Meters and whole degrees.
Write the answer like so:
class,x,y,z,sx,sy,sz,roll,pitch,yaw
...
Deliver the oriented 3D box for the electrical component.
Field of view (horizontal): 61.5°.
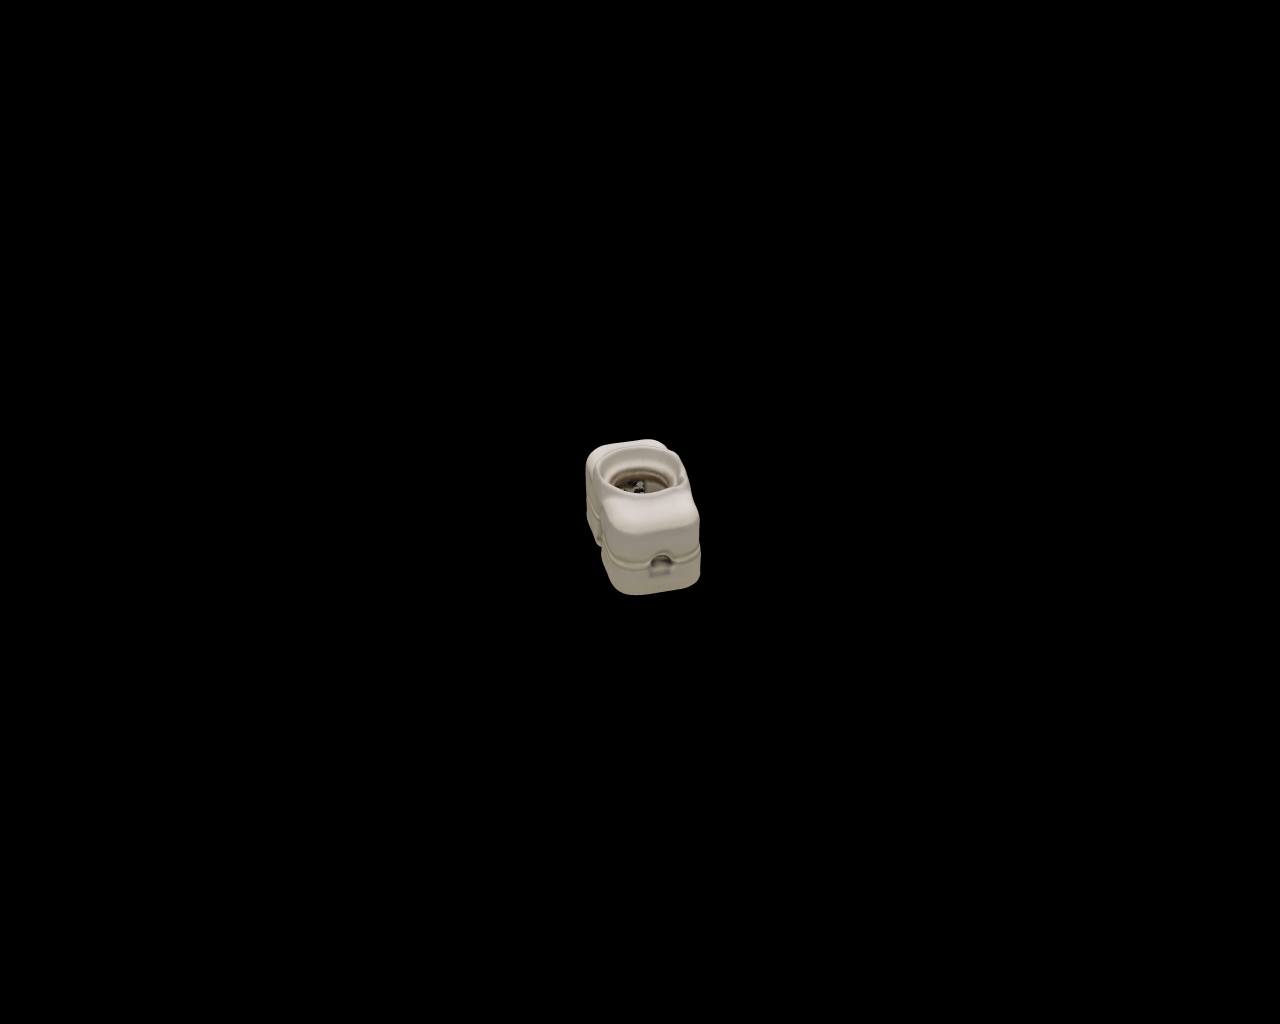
class,x,y,z,sx,sy,sz,roll,pitch,yaw
electrical component,0.001,-0.003,0.650,0.054,0.059,0.095,-8,36,-11
